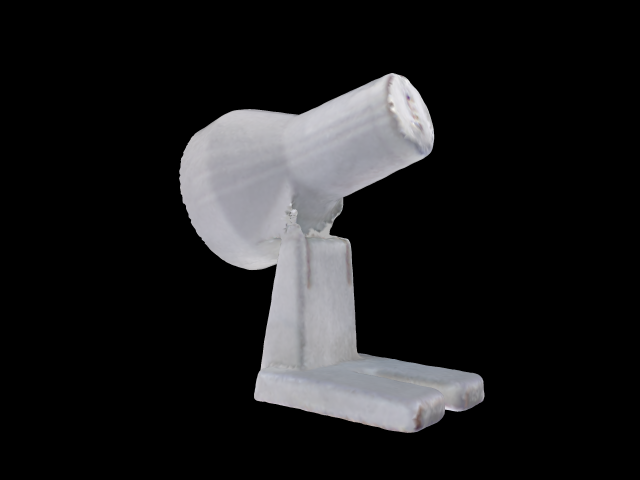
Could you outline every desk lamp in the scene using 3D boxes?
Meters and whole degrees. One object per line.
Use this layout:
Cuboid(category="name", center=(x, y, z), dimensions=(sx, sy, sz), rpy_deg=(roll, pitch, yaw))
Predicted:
Cuboid(category="desk lamp", center=(0.004, 0.001, 0.400), dimensions=(0.202, 0.213, 0.118), rpy_deg=(0, 0, 38))
